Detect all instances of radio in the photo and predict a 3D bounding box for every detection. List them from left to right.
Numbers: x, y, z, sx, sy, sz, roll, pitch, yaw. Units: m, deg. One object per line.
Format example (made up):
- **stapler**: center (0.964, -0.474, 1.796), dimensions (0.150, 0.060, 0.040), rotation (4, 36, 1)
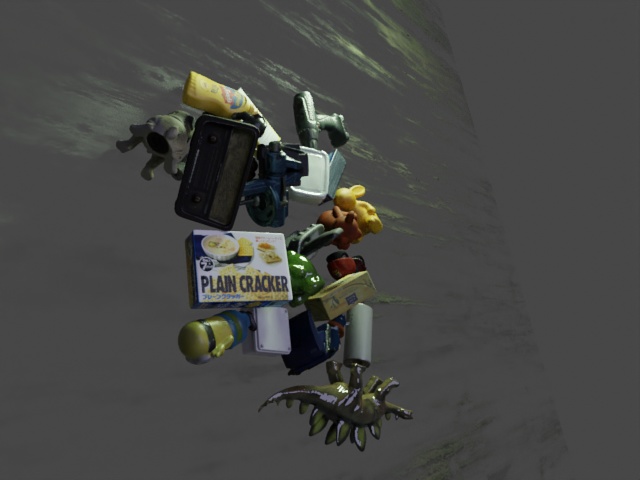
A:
- **radio**: center (-0.220, -0.146, 1.140), dimensions (0.131, 0.229, 0.073), rotation (15, 9, -13)

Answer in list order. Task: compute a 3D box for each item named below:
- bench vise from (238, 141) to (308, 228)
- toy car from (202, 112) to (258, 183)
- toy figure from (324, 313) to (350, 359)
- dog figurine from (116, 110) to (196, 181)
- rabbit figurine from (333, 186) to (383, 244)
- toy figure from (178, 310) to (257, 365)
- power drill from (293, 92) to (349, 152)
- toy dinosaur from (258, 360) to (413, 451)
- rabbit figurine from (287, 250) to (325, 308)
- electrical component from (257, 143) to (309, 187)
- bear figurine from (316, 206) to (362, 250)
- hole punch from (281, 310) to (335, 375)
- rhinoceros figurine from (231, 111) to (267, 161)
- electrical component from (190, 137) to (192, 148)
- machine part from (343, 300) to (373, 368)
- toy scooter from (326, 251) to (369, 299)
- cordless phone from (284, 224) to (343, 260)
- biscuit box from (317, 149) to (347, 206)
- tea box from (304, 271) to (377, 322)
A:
- **bench vise**: center (-0.145, -0.121, 1.286), dimensions (0.240, 0.223, 0.129), rotation (-20, 44, -41)
- **toy car**: center (-0.223, -0.236, 1.343), dimensions (0.202, 0.053, 0.089), rotation (61, 38, -12)
- **toy figure**: center (0.031, 0.248, 1.420), dimensions (0.064, 0.058, 0.154), rotation (62, 29, -19)
- **dog figurine**: center (-0.306, -0.232, 1.129), dimensions (0.121, 0.172, 0.190), rotation (62, 40, -29)
- **rabbit figurine**: center (0.106, -0.101, 1.659), dimensions (0.173, 0.122, 0.162), rotation (43, 36, -32)
- **toy figure**: center (-0.211, 0.189, 1.100), dimensions (0.180, 0.082, 0.089), rotation (-27, 83, -51)
- **power drill**: center (0.000, -0.344, 1.694), dimensions (0.207, 0.086, 0.232), rotation (-1, 70, -46)
- **toy dinosaur**: center (0.058, 0.399, 1.310), dimensions (0.471, 0.105, 0.198), rotation (25, 65, -30)
- **rabbit figurine**: center (-0.096, 0.092, 1.285), dimensions (0.170, 0.121, 0.159), rotation (-19, 84, -41)
- **electrical component**: center (-0.097, -0.196, 1.411), dimensions (0.134, 0.058, 0.114), rotation (-5, 98, -22)
- **bear figurine**: center (0.070, -0.029, 1.495), dimensions (0.132, 0.196, 0.120), rotation (15, 90, -27)
- **hole punch**: center (-0.040, 0.240, 1.267), dimensions (0.092, 0.142, 0.116), rotation (45, 27, -32)
- **rhinoceros figurine**: center (-0.191, -0.220, 1.251), dimensions (0.073, 0.112, 0.190), rotation (83, 30, -50)
- **electrical component**: center (-0.271, -0.215, 1.254), dimensions (0.078, 0.045, 0.102), rotation (90, 3, -51)
- **machine part**: center (0.106, 0.266, 1.494), dimensions (0.079, 0.079, 0.243), rotation (37, 45, -37)
- **toy scooter**: center (0.091, 0.106, 1.563), dimensions (0.183, 0.075, 0.135), rotation (12, 58, -55)
- **cordless phone**: center (-0.002, -0.004, 1.400), dimensions (0.088, 0.184, 0.146), rotation (60, 35, -4)
- **biscuit box**: center (0.025, -0.194, 1.651), dimensions (0.062, 0.059, 0.203), rotation (49, 39, -25)
- **tea box**: center (0.053, 0.149, 1.418), dimensions (0.169, 0.098, 0.068), rotation (-27, 94, -31)
